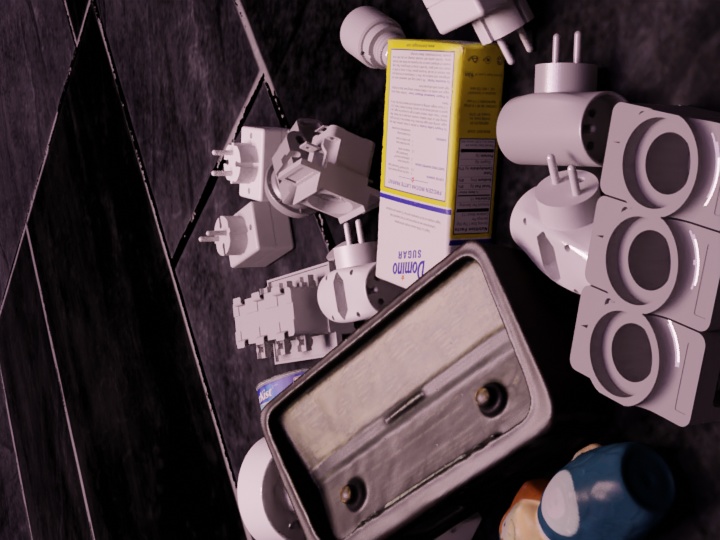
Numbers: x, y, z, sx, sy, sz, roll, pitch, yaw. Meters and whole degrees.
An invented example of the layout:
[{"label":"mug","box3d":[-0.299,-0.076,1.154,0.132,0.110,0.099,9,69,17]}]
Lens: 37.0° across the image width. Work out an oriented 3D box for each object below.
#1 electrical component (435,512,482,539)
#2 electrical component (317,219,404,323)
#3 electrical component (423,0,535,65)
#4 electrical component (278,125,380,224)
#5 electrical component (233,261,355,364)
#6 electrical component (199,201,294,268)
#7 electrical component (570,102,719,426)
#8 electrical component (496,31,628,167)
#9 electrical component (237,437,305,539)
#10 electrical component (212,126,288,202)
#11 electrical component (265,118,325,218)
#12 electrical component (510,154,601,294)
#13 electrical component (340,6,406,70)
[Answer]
[{"label":"electrical component","box3d":[0.056,0.210,0.774,0.075,0.047,0.083,55,136,42]},{"label":"electrical component","box3d":[0.000,0.000,0.854,0.077,0.043,0.079,-12,87,59]},{"label":"electrical component","box3d":[0.086,-0.169,0.686,0.047,0.066,0.076,-10,113,59]},{"label":"electrical component","box3d":[-0.018,-0.078,0.859,0.042,0.081,0.063,-21,52,58]},{"label":"electrical component","box3d":[-0.062,0.041,0.945,0.121,0.063,0.078,-16,79,59]},{"label":"electrical component","box3d":[-0.112,-0.032,1.011,0.066,0.077,0.047,-29,68,56]},{"label":"electrical component","box3d":[0.166,-0.006,0.558,0.089,0.062,0.150,29,117,55]},{"label":"electrical component","box3d":[0.123,-0.102,0.643,0.077,0.043,0.079,11,102,59]},{"label":"electrical component","box3d":[-0.058,0.189,0.922,0.064,0.099,0.099,-16,79,52]},{"label":"electrical component","box3d":[-0.100,-0.098,0.986,0.047,0.077,0.065,18,108,58]},{"label":"electrical component","box3d":[-0.047,-0.081,0.917,0.057,0.058,0.078,-48,49,48]},{"label":"electrical component","box3d":[0.124,-0.032,0.628,0.077,0.043,0.079,41,156,51]},{"label":"electrical component","box3d":[0.016,-0.172,0.820,0.078,0.040,0.040,47,131,48]}]
